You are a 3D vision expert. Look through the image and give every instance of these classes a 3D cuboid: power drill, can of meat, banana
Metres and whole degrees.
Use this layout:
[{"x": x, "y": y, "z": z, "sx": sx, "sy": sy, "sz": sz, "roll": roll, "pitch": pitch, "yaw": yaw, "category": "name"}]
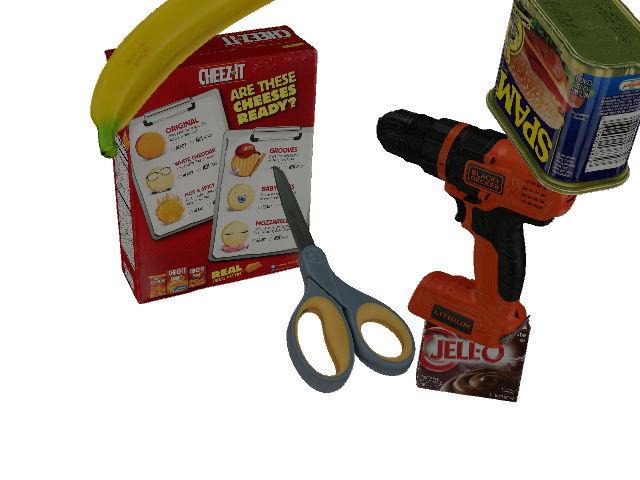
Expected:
[{"x": 0.122, "y": -0.011, "z": 0.923, "sx": 0.185, "sy": 0.188, "sz": 0.057, "roll": 25, "pitch": 40, "yaw": 30, "category": "power drill"}, {"x": 0.139, "y": -0.091, "z": 0.595, "sx": 0.057, "sy": 0.084, "sz": 0.102, "roll": -10, "pitch": 46, "yaw": -15, "category": "can of meat"}, {"x": -0.085, "y": -0.132, "z": 0.699, "sx": 0.070, "sy": 0.197, "sz": 0.037, "roll": 38, "pitch": -13, "yaw": 28, "category": "banana"}]

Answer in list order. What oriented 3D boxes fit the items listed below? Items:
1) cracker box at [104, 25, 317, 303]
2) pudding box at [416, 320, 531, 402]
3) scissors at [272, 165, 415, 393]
[{"x": -0.092, "y": -0.065, "z": 0.912, "sx": 0.164, "sy": 0.214, "sz": 0.072, "roll": -13, "pitch": 35, "yaw": -22, "category": "cracker box"}, {"x": 0.165, "y": 0.122, "z": 1.162, "sx": 0.113, "sy": 0.090, "sz": 0.039, "roll": 7, "pitch": 23, "yaw": 4, "category": "pudding box"}, {"x": 0.014, "y": 0.023, "z": 0.747, "sx": 0.096, "sy": 0.201, "sz": 0.016, "roll": 10, "pitch": -45, "yaw": -13, "category": "scissors"}]
